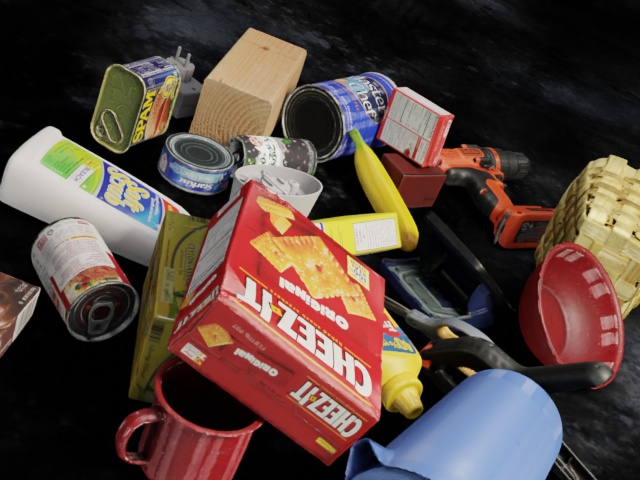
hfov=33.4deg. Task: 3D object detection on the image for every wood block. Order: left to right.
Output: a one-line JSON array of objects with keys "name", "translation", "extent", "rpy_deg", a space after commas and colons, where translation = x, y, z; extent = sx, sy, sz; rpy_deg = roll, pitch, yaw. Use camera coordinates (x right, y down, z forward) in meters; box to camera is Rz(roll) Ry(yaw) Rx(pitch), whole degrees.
[{"name": "wood block", "translation": [-0.090, -0.193, 1.392], "extent": [0.091, 0.090, 0.206], "rpy_deg": [22, 30, 1]}]

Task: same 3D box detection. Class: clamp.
[{"name": "clamp", "translation": [0.183, 0.155, 1.013], "extent": [0.210, 0.164, 0.036], "rpy_deg": [17, 40, 39]}]

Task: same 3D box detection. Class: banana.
[{"name": "banana", "translation": [0.079, -0.048, 1.304], "extent": [0.069, 0.037, 0.198], "rpy_deg": [42, 18, -52]}]

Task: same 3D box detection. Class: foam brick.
[{"name": "foam brick", "translation": [0.113, -0.077, 1.378], "extent": [0.078, 0.053, 0.051], "rpy_deg": [-3, 39, -38]}]

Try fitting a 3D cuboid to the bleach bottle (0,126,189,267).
[{"name": "bleach bottle", "translation": [-0.191, -0.024, 1.086], "extent": [0.251, 0.068, 0.102], "rpy_deg": [26, 30, 2]}]

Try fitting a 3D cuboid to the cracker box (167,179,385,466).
[{"name": "cracker box", "translation": [-0.026, 0.058, 0.889], "extent": [0.164, 0.072, 0.213], "rpy_deg": [38, 24, -15]}]

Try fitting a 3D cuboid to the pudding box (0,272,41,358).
[{"name": "pudding box", "translation": [-0.301, 0.065, 0.893], "extent": [0.090, 0.039, 0.113], "rpy_deg": [22, 30, 1]}]

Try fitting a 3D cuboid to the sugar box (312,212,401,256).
[{"name": "sugar box", "translation": [-0.007, 0.001, 1.139], "extent": [0.175, 0.048, 0.094], "rpy_deg": [-5, -1, -42]}]

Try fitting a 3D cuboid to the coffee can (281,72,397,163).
[{"name": "coffee can", "translation": [0.032, -0.163, 1.412], "extent": [0.103, 0.103, 0.140], "rpy_deg": [38, 34, 24]}]

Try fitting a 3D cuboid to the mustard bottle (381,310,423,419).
[{"name": "mustard bottle", "translation": [0.045, 0.101, 1.042], "extent": [0.096, 0.058, 0.192], "rpy_deg": [12, 30, -40]}]

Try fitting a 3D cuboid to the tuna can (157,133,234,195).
[{"name": "tuna can", "translation": [-0.144, -0.090, 1.247], "extent": [0.086, 0.034, 0.086], "rpy_deg": [16, 31, -10]}]

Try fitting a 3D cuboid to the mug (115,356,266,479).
[{"name": "mug", "translation": [-0.106, 0.151, 0.841], "extent": [0.117, 0.082, 0.093], "rpy_deg": [-4, 39, -38]}]

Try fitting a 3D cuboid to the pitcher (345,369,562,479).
[{"name": "pitcher", "translation": [0.120, 0.206, 0.875], "extent": [0.145, 0.149, 0.242], "rpy_deg": [18, 23, 24]}]

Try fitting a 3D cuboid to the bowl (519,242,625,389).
[{"name": "bowl", "translation": [0.267, 0.086, 1.171], "extent": [0.161, 0.055, 0.162], "rpy_deg": [16, 66, -40]}]

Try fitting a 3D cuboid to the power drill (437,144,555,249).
[{"name": "power drill", "translation": [0.251, -0.063, 1.445], "extent": [0.184, 0.057, 0.188], "rpy_deg": [-4, 36, -31]}]

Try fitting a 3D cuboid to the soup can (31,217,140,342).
[{"name": "soup can", "translation": [-0.215, 0.035, 0.969], "extent": [0.068, 0.069, 0.102], "rpy_deg": [-3, 38, -36]}]

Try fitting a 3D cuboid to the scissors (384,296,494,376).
[{"name": "scissors", "translation": [0.113, 0.099, 1.118], "extent": [0.016, 0.096, 0.202], "rpy_deg": [-41, 32, -22]}]

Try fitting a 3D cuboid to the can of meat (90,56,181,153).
[{"name": "can of meat", "translation": [-0.214, -0.161, 1.249], "extent": [0.057, 0.102, 0.083], "rpy_deg": [31, 29, 15]}]

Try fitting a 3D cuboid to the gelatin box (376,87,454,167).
[{"name": "gelatin box", "translation": [0.121, -0.145, 1.363], "extent": [0.030, 0.073, 0.089], "rpy_deg": [-11, 38, -46]}]
